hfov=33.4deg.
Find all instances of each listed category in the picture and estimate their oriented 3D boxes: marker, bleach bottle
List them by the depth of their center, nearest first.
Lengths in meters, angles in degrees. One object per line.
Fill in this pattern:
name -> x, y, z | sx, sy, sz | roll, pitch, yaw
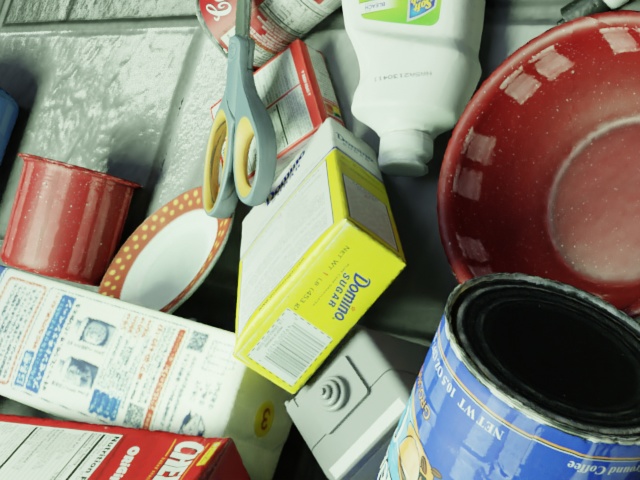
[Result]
marker -> 0.176, -0.146, 0.557 | 0.121, 0.020, 0.020 | -34, 53, 28
bleach bottle -> 0.051, -0.160, 0.645 | 0.103, 0.068, 0.251 | -5, 72, 31

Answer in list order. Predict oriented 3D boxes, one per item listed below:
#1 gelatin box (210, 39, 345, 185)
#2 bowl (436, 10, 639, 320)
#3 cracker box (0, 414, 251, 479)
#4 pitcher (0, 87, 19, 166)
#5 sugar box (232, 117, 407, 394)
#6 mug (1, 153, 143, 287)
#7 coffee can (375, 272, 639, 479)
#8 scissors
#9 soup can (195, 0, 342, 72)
gelatin box -> -0.029, -0.078, 0.712 | 0.089, 0.030, 0.073 | -33, 56, 29
bowl -> 0.138, -0.027, 0.520 | 0.162, 0.055, 0.162 | -17, 63, 37
cracker box -> -0.121, 0.176, 0.580 | 0.214, 0.164, 0.072 | -1, 34, 30
pitcher -> -0.359, -0.030, 0.938 | 0.149, 0.144, 0.243 | 15, 80, 32
sugar box -> -0.004, 0.001, 0.591 | 0.093, 0.048, 0.176 | -49, 14, 17
mug -> -0.190, -0.013, 0.802 | 0.117, 0.093, 0.081 | -173, 98, -75
coffee can -> 0.079, 0.100, 0.457 | 0.103, 0.102, 0.140 | 50, 133, 42
scissors -> -0.042, -0.107, 0.663 | 0.096, 0.016, 0.202 | 30, 112, 58
soup can -> -0.025, -0.168, 0.716 | 0.102, 0.068, 0.068 | -34, 54, 28
